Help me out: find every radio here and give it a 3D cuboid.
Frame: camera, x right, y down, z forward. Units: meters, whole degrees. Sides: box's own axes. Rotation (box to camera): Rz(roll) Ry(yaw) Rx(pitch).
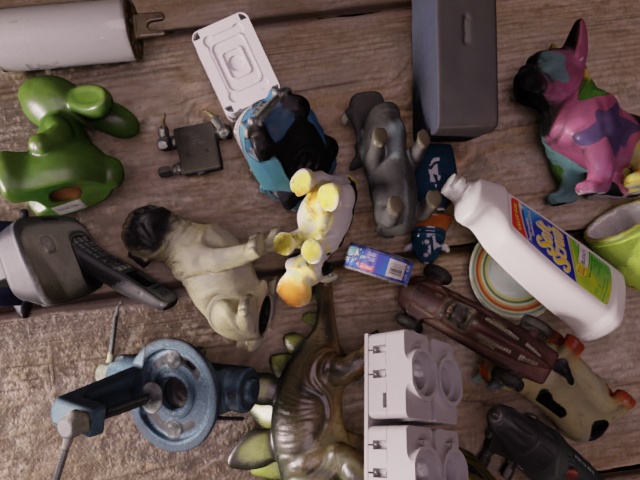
[{"bbox_3d":[0.159,-0.235,0.657,0.073,0.131,0.229,0,90,-3],"label":"radio"}]

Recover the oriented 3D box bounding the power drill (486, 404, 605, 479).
[{"bbox_3d":[0.284,0.312,0.610,0.086,0.207,0.231,-42,124,17],"label":"power drill"}]

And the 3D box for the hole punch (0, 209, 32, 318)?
[{"bbox_3d":[-0.420,0.028,0.661,0.116,0.092,0.142,0,86,-6],"label":"hole punch"}]

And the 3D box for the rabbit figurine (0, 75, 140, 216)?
[{"bbox_3d":[-0.313,-0.133,0.652,0.159,0.121,0.170,-20,76,5],"label":"rabbit figurine"}]

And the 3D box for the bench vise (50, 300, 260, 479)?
[{"bbox_3d":[-0.196,0.161,0.582,0.224,0.240,0.128,12,94,22],"label":"bench vise"}]

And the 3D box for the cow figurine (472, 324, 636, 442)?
[{"bbox_3d":[0.285,0.178,0.687,0.195,0.085,0.127,45,82,-2],"label":"cow figurine"}]

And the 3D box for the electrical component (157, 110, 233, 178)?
[{"bbox_3d":[-0.162,-0.123,0.689,0.102,0.045,0.078,-5,88,-2],"label":"electrical component"}]

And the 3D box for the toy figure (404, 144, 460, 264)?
[{"bbox_3d":[0.145,-0.046,0.693,0.058,0.064,0.154,0,95,-46],"label":"toy figure"}]

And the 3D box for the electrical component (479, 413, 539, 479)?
[{"bbox_3d":[0.251,0.267,0.713,0.063,0.021,0.094,26,92,-1],"label":"electrical component"}]

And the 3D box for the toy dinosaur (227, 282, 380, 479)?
[{"bbox_3d":[-0.004,0.262,0.651,0.199,0.105,0.471,-7,74,13],"label":"toy dinosaur"}]

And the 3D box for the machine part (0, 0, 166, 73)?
[{"bbox_3d":[-0.315,-0.254,0.669,0.243,0.079,0.079,-6,90,-3],"label":"machine part"}]

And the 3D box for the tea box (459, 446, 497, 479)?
[{"bbox_3d":[0.167,0.317,0.636,0.068,0.170,0.098,29,88,-8],"label":"tea box"}]

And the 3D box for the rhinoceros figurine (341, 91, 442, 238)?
[{"bbox_3d":[0.084,-0.098,0.666,0.073,0.112,0.190,-11,79,-16],"label":"rhinoceros figurine"}]

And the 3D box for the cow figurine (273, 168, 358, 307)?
[{"bbox_3d":[-0.003,-0.002,0.663,0.068,0.098,0.167,24,108,25],"label":"cow figurine"}]

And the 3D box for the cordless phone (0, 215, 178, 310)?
[{"bbox_3d":[-0.269,0.047,0.632,0.184,0.146,0.088,27,95,3],"label":"cordless phone"}]

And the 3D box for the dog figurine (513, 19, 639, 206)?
[{"bbox_3d":[0.347,-0.160,0.678,0.192,0.108,0.219,-7,87,-1],"label":"dog figurine"}]

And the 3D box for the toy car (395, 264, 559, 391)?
[{"bbox_3d":[0.184,0.102,0.655,0.202,0.053,0.089,30,79,33],"label":"toy car"}]

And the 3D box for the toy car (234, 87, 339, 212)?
[{"bbox_3d":[-0.054,-0.116,0.657,0.103,0.161,0.109,29,77,35],"label":"toy car"}]

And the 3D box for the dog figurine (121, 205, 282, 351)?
[{"bbox_3d":[-0.155,0.047,0.674,0.191,0.121,0.172,5,87,12],"label":"dog figurine"}]
